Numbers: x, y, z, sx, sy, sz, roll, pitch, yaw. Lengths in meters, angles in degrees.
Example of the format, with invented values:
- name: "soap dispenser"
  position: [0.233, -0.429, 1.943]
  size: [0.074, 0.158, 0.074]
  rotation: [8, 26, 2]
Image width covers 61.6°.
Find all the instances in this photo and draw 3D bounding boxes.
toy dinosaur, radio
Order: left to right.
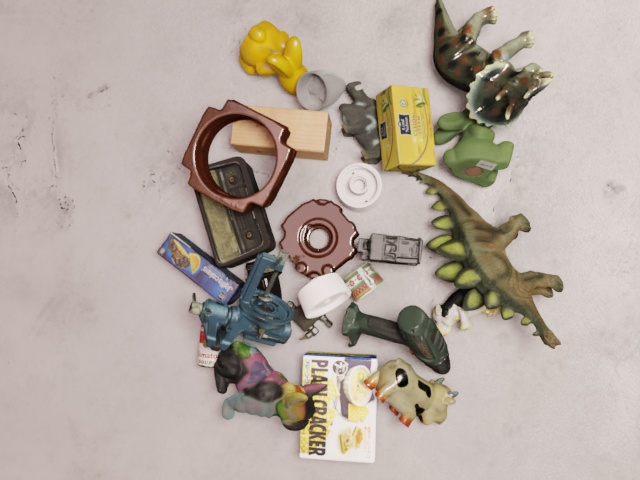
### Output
- name: "radio"
  position: [-0.191, -0.062, 1.199]
  size: [0.131, 0.073, 0.229]
  rotation: [-19, 84, 5]
- name: "toy dinosaur"
  position: [0.317, -0.372, 1.117]
  size: [0.192, 0.131, 0.405]
  rotation: [-37, 54, -9]
- name: "toy dinosaur"
  position: [0.329, 0.018, 1.093]
  size: [0.199, 0.105, 0.472]
  rotation: [-20, 60, -8]

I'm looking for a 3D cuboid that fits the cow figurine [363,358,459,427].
- name: "cow figurine"
  position: [0.195, 0.311, 1.096]
  size: [0.127, 0.086, 0.194]
  rotation: [-45, 115, -1]

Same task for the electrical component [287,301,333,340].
- name: "electrical component"
  position: [-0.031, 0.169, 1.176]
  size: [0.078, 0.045, 0.102]
  rotation: [-38, 82, 3]

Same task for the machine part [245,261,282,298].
- name: "machine part"
  position: [-0.117, 0.108, 1.196]
  size: [0.084, 0.039, 0.139]
  rotation: [-16, 82, -3]

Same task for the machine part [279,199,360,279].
- name: "machine part"
  position: [-0.002, -0.004, 1.183]
  size: [0.179, 0.056, 0.179]
  rotation: [-1, 84, 6]

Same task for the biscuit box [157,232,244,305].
- name: "biscuit box"
  position: [-0.264, 0.064, 1.203]
  size: [0.203, 0.063, 0.059]
  rotation: [36, 92, 8]

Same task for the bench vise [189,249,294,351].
- name: "bench vise"
  position: [-0.141, 0.117, 1.092]
  size: [0.224, 0.129, 0.240]
  rotation: [23, 109, -10]

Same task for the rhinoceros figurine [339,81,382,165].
- name: "rhinoceros figurine"
  position: [0.102, -0.258, 1.183]
  size: [0.112, 0.073, 0.190]
  rotation: [-27, 83, 5]

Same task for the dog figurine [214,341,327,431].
- name: "dog figurine"
  position: [-0.099, 0.294, 1.104]
  size: [0.219, 0.108, 0.191]
  rotation: [-13, 87, 31]

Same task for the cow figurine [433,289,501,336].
- name: "cow figurine"
  position: [0.295, 0.141, 1.130]
  size: [0.167, 0.068, 0.098]
  rotation: [-24, 77, 0]

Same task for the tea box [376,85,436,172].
- name: "tea box"
  position: [0.181, -0.232, 1.133]
  size: [0.098, 0.068, 0.169]
  rotation: [-4, 86, -27]

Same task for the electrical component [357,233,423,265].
- name: "electrical component"
  position: [0.146, 0.021, 1.134]
  size: [0.134, 0.115, 0.058]
  rotation: [5, 84, 5]

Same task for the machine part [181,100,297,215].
- name: "machine part"
  position: [-0.164, -0.170, 1.115]
  size: [0.201, 0.087, 0.201]
  rotation: [27, 97, 3]

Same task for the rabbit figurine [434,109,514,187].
- name: "rabbit figurine"
  position: [0.322, -0.216, 1.147]
  size: [0.159, 0.121, 0.170]
  rotation: [10, 65, 4]

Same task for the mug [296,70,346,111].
- name: "mug"
  position: [0.006, -0.324, 1.188]
  size: [0.081, 0.107, 0.109]
  rotation: [42, 130, 14]

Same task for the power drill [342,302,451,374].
- name: "power drill"
  position: [0.156, 0.204, 1.102]
  size: [0.208, 0.231, 0.086]
  rotation: [14, 61, 29]

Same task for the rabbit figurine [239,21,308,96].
- name: "rabbit figurine"
  position: [-0.083, -0.398, 1.191]
  size: [0.122, 0.162, 0.173]
  rotation: [-44, 100, -11]
